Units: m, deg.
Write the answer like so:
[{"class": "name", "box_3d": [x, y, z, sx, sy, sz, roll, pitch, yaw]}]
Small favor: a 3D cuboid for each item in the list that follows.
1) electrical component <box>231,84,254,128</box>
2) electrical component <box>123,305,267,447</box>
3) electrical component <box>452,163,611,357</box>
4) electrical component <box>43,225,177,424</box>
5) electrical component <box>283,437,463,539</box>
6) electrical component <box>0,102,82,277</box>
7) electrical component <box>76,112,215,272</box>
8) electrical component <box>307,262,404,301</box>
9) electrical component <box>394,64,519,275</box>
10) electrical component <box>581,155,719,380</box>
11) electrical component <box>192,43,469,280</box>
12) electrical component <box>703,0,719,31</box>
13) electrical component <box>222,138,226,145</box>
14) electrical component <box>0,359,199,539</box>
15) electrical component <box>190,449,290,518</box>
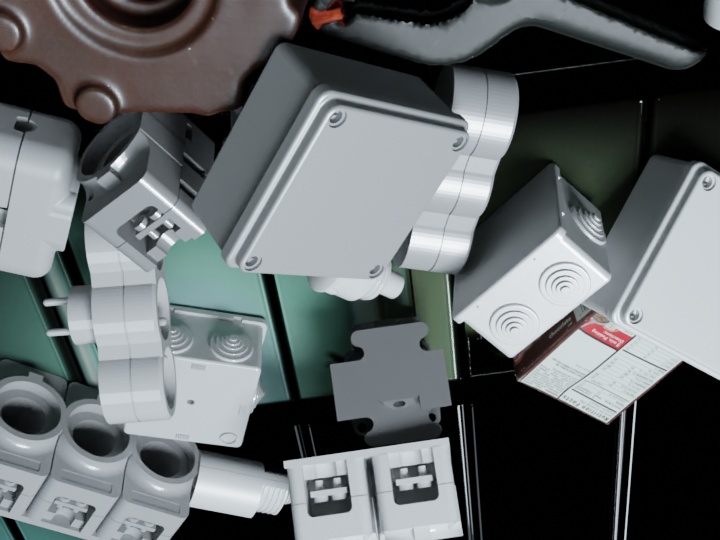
[{"class": "electrical component", "box_3d": [-0.036, -0.084, 0.620, 0.064, 0.042, 0.081, -32, 126, 17]}, {"class": "electrical component", "box_3d": [-0.115, 0.075, 0.743, 0.100, 0.048, 0.099, 9, 130, -11]}, {"class": "electrical component", "box_3d": [0.105, -0.005, 0.662, 0.048, 0.099, 0.100, 39, 118, -16]}, {"class": "electrical component", "box_3d": [-0.158, 0.027, 0.664, 0.074, 0.052, 0.138, -4, 94, 0]}, {"class": "electrical component", "box_3d": [0.016, 0.164, 0.758, 0.105, 0.060, 0.186, -9, 165, 3]}, {"class": "electrical component", "box_3d": [-0.197, -0.045, 0.632, 0.059, 0.053, 0.095, 13, 128, -15]}, {"class": "electrical component", "box_3d": [-0.121, -0.054, 0.607, 0.050, 0.089, 0.056, -33, 125, 21]}, {"class": "electrical component", "box_3d": [0.000, 0.000, 0.693, 0.062, 0.048, 0.048, 25, 124, -32]}, {"class": "electrical component", "box_3d": [0.038, -0.060, 0.639, 0.074, 0.052, 0.138, 8, 129, -11]}, {"class": "electrical component", "box_3d": [0.210, -0.001, 0.674, 0.109, 0.056, 0.108, 26, 94, -24]}, {"class": "electrical component", "box_3d": [-0.015, -0.053, 0.567, 0.109, 0.056, 0.108, 4, 128, -45]}, {"class": "electrical component", "box_3d": [0.206, -0.170, 0.565, 0.043, 0.043, 0.081, -8, 130, 2]}, {"class": "electrical component", "box_3d": [-0.074, -0.052, 0.649, 0.035, 0.035, 0.061, -4, 128, -1]}, {"class": "electrical component", "box_3d": [-0.196, 0.131, 0.758, 0.150, 0.089, 0.061, 23, 125, -22]}, {"class": "electrical component", "box_3d": [-0.090, 0.167, 0.827, 0.081, 0.043, 0.043, 15, 127, -16]}]
